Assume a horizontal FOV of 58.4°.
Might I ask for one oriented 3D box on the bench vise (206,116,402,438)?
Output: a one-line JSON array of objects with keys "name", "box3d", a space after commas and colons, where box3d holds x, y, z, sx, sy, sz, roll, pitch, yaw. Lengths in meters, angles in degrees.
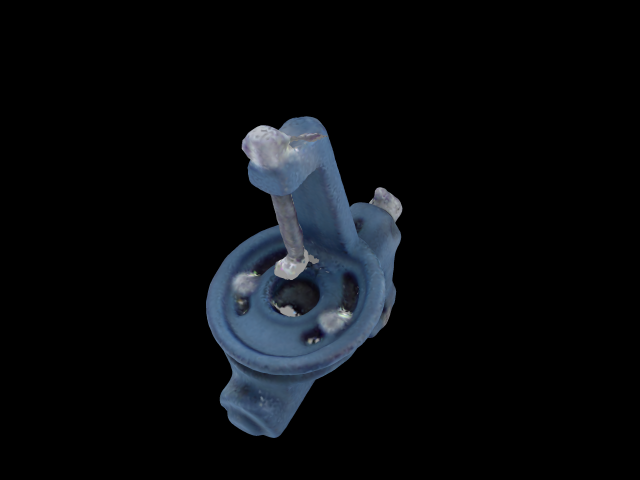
[{"name": "bench vise", "box3d": [-0.008, 0.000, 0.402, 0.121, 0.220, 0.207, 8, 37, 11]}]
